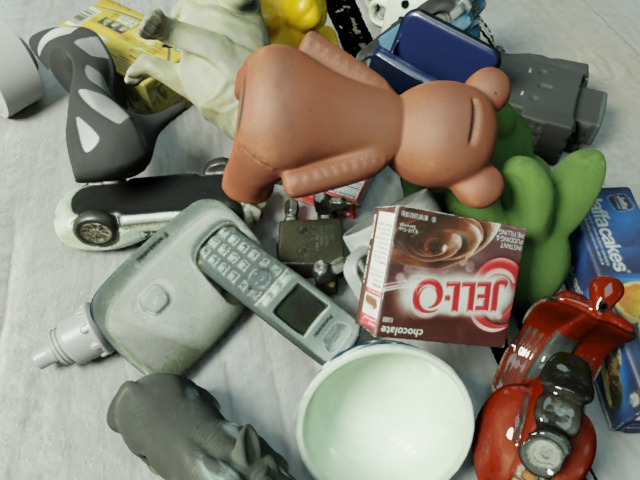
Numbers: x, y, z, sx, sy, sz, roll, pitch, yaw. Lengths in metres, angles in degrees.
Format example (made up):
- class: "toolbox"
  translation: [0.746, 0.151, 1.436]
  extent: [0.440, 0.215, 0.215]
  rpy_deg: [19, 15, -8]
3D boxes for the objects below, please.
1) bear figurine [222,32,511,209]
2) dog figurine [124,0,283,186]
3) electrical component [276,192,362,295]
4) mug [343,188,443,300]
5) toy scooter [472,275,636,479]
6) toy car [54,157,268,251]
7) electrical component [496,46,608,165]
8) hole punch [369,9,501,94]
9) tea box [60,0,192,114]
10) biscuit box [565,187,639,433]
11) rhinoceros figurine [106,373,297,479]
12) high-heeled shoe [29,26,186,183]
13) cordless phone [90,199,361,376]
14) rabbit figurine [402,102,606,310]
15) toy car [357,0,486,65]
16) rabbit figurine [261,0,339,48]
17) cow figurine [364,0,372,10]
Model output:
- class: "bear figurine"
  translation: [0.034, -0.082, 0.406]
  extent: [0.196, 0.132, 0.120]
  rpy_deg: [5, 85, -17]
- class: "dog figurine"
  translation: [-0.062, -0.162, 0.520]
  extent: [0.190, 0.121, 0.172]
  rpy_deg: [33, 71, -15]
- class: "electrical component"
  translation: [-0.002, 0.000, 0.499]
  extent: [0.078, 0.045, 0.102]
  rpy_deg: [5, 55, 4]
- class: "mug"
  translation: [0.074, 0.026, 0.439]
  extent: [0.109, 0.081, 0.107]
  rpy_deg: [-37, 97, -43]
- class: "toy scooter"
  translation: [0.165, 0.096, 0.372]
  extent: [0.075, 0.135, 0.184]
  rpy_deg: [24, 60, 15]
- class: "toy car"
  translation: [-0.151, -0.033, 0.523]
  extent: [0.202, 0.056, 0.073]
  rpy_deg: [-6, 48, -4]
- class: "electrical component"
  translation: [0.237, -0.147, 0.589]
  extent: [0.134, 0.058, 0.115]
  rpy_deg: [18, 59, 14]
- class: "hole punch"
  translation: [0.100, -0.143, 0.531]
  extent: [0.142, 0.115, 0.092]
  rpy_deg: [27, 51, 5]
- class: "tea box"
  translation: [-0.225, -0.215, 0.644]
  extent: [0.170, 0.068, 0.098]
  rpy_deg: [32, 62, 21]
- class: "biscuit box"
  translation: [0.251, 0.049, 0.447]
  extent: [0.063, 0.059, 0.203]
  rpy_deg: [-2, 55, 0]
- class: "rhinoceros figurine"
  translation: [-0.060, 0.151, 0.355]
  extent: [0.191, 0.112, 0.073]
  rpy_deg: [29, 58, 30]
- class: "high-heeled shoe"
  translation: [-0.250, -0.135, 0.531]
  extent: [0.249, 0.086, 0.145]
  rpy_deg: [27, 49, 21]
- class: "cordless phone"
  translation: [-0.072, 0.067, 0.436]
  extent: [0.184, 0.088, 0.146]
  rpy_deg: [34, 62, 15]
- class: "rabbit figurine"
  translation: [0.171, -0.029, 0.467]
  extent: [0.121, 0.159, 0.170]
  rpy_deg: [-13, 70, -19]
- class: "toy car"
  translation: [0.121, -0.207, 0.602]
  extent: [0.162, 0.102, 0.109]
  rpy_deg: [-19, 25, 44]
- class: "rabbit figurine"
  translation: [-0.061, -0.186, 0.596]
  extent: [0.162, 0.121, 0.173]
  rpy_deg: [-1, 74, 5]
- class: "cow figurine"
  translation: [0.109, -0.354, 0.725]
  extent: [0.167, 0.068, 0.098]
  rpy_deg: [-12, 60, 13]
